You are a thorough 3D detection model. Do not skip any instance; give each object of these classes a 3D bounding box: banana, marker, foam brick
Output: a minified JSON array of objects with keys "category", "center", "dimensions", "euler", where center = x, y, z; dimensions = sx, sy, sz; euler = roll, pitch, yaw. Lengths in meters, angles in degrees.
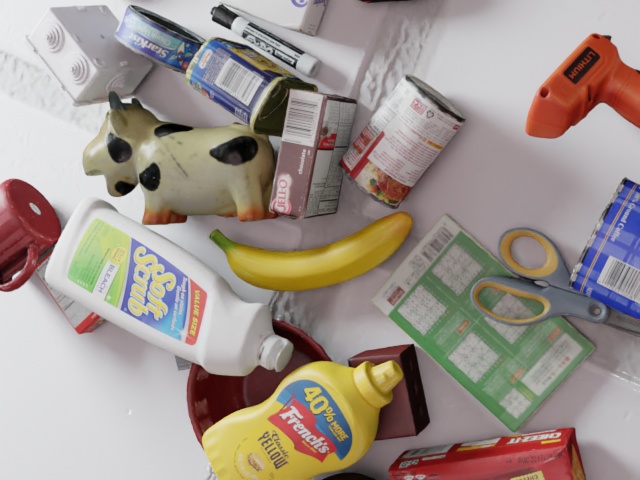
[{"category":"banana","center":[-0.005,0.015,0.990],"dimensions":[0.198,0.037,0.069],"euler":[-6,131,18]},{"category":"marker","center":[-0.054,-0.190,1.011],"dimensions":[0.121,0.020,0.020],"euler":[32,105,15]},{"category":"foam brick","center":[0.064,0.138,0.976],"dimensions":[0.051,0.053,0.078],"euler":[-11,92,21]}]

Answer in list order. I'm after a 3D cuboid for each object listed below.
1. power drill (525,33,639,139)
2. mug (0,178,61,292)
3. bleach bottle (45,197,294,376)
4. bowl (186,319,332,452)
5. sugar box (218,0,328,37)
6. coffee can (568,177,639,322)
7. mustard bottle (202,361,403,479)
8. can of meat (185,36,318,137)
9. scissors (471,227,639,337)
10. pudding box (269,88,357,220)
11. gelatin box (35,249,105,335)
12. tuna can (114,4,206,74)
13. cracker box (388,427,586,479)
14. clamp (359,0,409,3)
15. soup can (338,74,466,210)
[{"category":"power drill","center":[0.260,-0.075,0.834],"dimensions":[0.188,0.184,0.057],"euler":[33,145,18]},{"category":"mug","center":[-0.317,-0.001,1.085],"dimensions":[0.081,0.093,0.117],"euler":[-35,53,15]},{"category":"bleach bottle","center":[-0.133,0.050,0.991],"dimensions":[0.251,0.068,0.102],"euler":[23,83,24]},{"category":"bowl","center":[-0.044,0.150,1.016],"dimensions":[0.162,0.055,0.162],"euler":[2,95,21]},{"category":"sugar box","center":[-0.022,-0.285,0.977],"dimensions":[0.093,0.048,0.176],"euler":[23,101,18]},{"category":"coffee can","center":[0.286,0.025,0.855],"dimensions":[0.140,0.102,0.103],"euler":[28,103,17]},{"category":"mustard bottle","center":[-0.007,0.163,0.942],"dimensions":[0.192,0.058,0.096],"euler":[-36,82,19]},{"category":"can of meat","center":[-0.062,-0.141,0.976],"dimensions":[0.084,0.102,0.057],"euler":[35,104,17]},{"category":"scissors","center":[0.233,0.042,0.922],"dimensions":[0.202,0.016,0.096],"euler":[5,82,10]},{"category":"pudding box","center":[-0.005,-0.077,0.965],"dimensions":[0.039,0.090,0.113],"euler":[15,99,18]},{"category":"gelatin box","center":[-0.241,0.040,1.096],"dimensions":[0.073,0.030,0.089],"euler":[-41,77,19]},{"category":"tuna can","center":[-0.150,-0.190,1.012],"dimensions":[0.086,0.086,0.034],"euler":[31,103,16]},{"category":"cracker box","center":[0.164,0.285,0.940],"dimensions":[0.164,0.072,0.214],"euler":[-12,91,22]},{"category":"clamp","center":[0.102,-0.262,0.936],"dimensions":[0.172,0.039,0.120],"euler":[-47,72,22]},{"category":"soup can","center":[0.072,-0.087,0.946],"dimensions":[0.068,0.068,0.102],"euler":[41,107,13]}]
